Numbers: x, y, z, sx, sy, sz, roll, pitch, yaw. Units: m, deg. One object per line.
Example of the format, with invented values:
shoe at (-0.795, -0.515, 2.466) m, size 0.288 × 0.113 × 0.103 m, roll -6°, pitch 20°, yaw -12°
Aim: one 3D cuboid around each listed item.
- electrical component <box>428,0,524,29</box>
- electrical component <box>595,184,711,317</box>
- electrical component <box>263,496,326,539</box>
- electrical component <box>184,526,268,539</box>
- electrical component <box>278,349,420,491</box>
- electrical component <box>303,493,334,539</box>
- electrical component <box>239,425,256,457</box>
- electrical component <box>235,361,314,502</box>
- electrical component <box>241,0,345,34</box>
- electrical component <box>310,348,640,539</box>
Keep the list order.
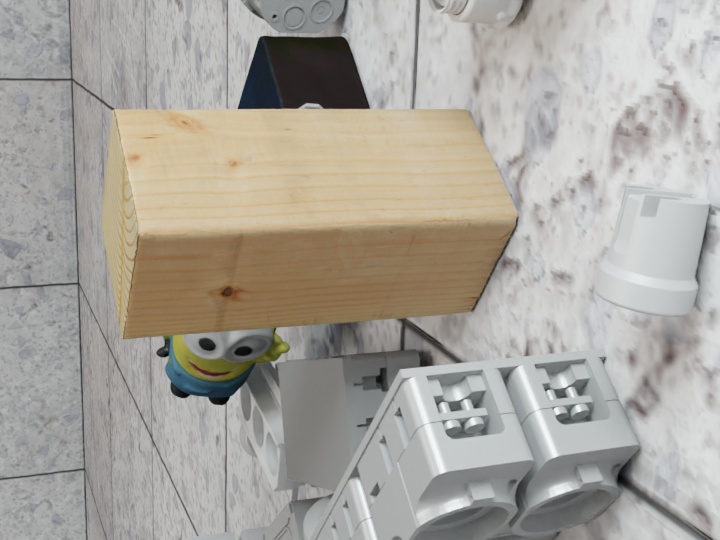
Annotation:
electrical component at (0.052, -0.151, 0.561) m, size 0.048 × 0.062 × 0.048 m, roll 177°, pitch 90°, yaw -69°
electrical component at (0.120, -0.009, 0.439) m, size 0.040 × 0.040 × 0.046 m, roll -140°, pitch 56°, yaw -63°
electrical component at (-0.033, 0.230, 0.858) m, size 0.113 × 0.057 × 0.078 m, roll 122°, pitch 140°, yaw -57°
electrical component at (-0.092, 0.321, 0.960) m, size 0.186 × 0.105 × 0.060 m, roll -116°, pitch 30°, yaw -45°
electrical component at (-0.004, 0.104, 0.754) m, size 0.150 × 0.062 × 0.089 m, roll 164°, pitch 102°, yaw -69°
electrical component at (0.002, 0.188, 0.728) m, size 0.080 × 0.080 × 0.051 m, roll -132°, pitch 38°, yaw -59°
electrical component at (-0.087, 0.155, 1.008) m, size 0.062 × 0.043 × 0.043 m, roll 164°, pitch 101°, yaw -68°
electrical component at (-0.057, 0.127, 0.896) m, size 0.121 × 0.063 × 0.078 m, roll -130°, pitch 41°, yaw -57°
electrical component at (-0.050, -0.217, 0.799) m, size 0.051 × 0.080 × 0.080 m, roll 53°, pitch 142°, yaw 47°
electrical component at (0.051, 0.120, 0.548) m, size 0.186 × 0.105 × 0.060 m, roll 113°, pitch 147°, yaw -50°
